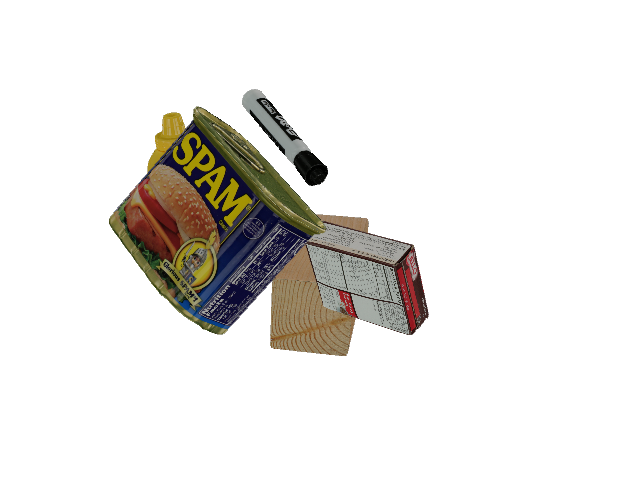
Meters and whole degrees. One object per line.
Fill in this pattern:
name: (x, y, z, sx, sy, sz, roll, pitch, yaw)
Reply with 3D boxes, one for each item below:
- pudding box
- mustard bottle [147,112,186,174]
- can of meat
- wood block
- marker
pudding box: (0.045, 0.036, 1.037, 0.114, 0.090, 0.039, 14, 44, 35)
mustard bottle: (-0.143, -0.040, 1.117, 0.058, 0.191, 0.096, 5, 26, 23)
can of meat: (-0.061, -0.011, 0.597, 0.102, 0.084, 0.057, 49, 12, 34)
wood block: (0.002, 0.047, 1.269, 0.091, 0.090, 0.206, 5, 23, 5)
marker: (-0.027, -0.078, 0.802, 0.020, 0.020, 0.121, 0, 35, -32)
